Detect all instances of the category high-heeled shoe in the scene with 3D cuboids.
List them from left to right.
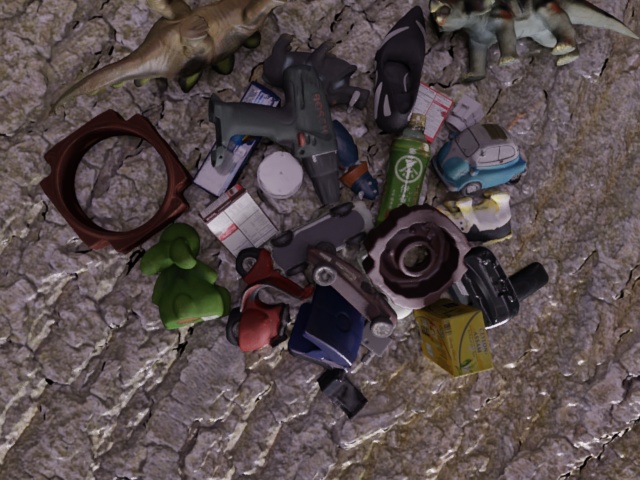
[{"bbox_3d":[0.143,-0.296,0.904,0.086,0.145,0.248,14,91,-7],"label":"high-heeled shoe"}]

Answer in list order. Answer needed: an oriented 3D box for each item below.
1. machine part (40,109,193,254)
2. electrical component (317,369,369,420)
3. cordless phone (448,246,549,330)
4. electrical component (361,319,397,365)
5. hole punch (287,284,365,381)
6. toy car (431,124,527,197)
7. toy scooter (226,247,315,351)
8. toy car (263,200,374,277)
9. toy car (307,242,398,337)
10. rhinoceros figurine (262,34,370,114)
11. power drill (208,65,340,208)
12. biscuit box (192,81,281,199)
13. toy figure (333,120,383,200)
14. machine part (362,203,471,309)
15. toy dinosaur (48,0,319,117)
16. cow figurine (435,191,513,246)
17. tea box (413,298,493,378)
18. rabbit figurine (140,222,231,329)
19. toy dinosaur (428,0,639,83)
[{"bbox_3d":[-0.329,-0.095,0.884,0.201,0.087,0.201,-37,94,-3],"label":"machine part"},{"bbox_3d":[0.025,0.246,0.929,0.048,0.075,0.119,-45,99,-5],"label":"electrical component"},{"bbox_3d":[0.326,0.065,0.970,0.184,0.089,0.146,-29,91,-17],"label":"cordless phone"},{"bbox_3d":[0.093,0.173,0.962,0.063,0.021,0.094,39,87,-5],"label":"electrical component"},{"bbox_3d":[0.018,0.145,0.897,0.116,0.092,0.142,20,48,-3],"label":"hole punch"},{"bbox_3d":[0.283,-0.147,0.926,0.162,0.102,0.109,-9,53,-9],"label":"toy car"},{"bbox_3d":[-0.081,0.107,0.898,0.135,0.075,0.183,11,102,7],"label":"toy scooter"},{"bbox_3d":[-0.002,-0.003,0.936,0.202,0.056,0.073,-27,100,-4],"label":"toy car"},{"bbox_3d":[0.056,0.077,0.884,0.053,0.089,0.202,-38,109,21],"label":"toy car"},{"bbox_3d":[-0.004,-0.279,0.924,0.190,0.073,0.112,16,87,-6],"label":"rhinoceros figurine"},{"bbox_3d":[-0.071,-0.159,0.856,0.207,0.086,0.231,-6,96,-11],"label":"power drill"},{"bbox_3d":[-0.140,-0.166,0.915,0.059,0.063,0.202,31,87,-4],"label":"biscuit box"},{"bbox_3d":[0.052,-0.136,0.940,0.064,0.058,0.154,-32,98,1],"label":"toy figure"},{"bbox_3d":[0.157,0.025,0.892,0.179,0.056,0.179,-4,114,-9],"label":"machine part"},{"bbox_3d":[-0.205,-0.307,0.835,0.471,0.198,0.105,-24,84,-16],"label":"toy dinosaur"},{"bbox_3d":[0.259,-0.029,0.960,0.167,0.068,0.098,-13,98,-5],"label":"cow figurine"},{"bbox_3d":[0.218,0.158,0.902,0.068,0.169,0.098,-13,93,-7],"label":"tea box"},{"bbox_3d":[-0.232,0.050,0.876,0.121,0.159,0.170,-14,76,4],"label":"rabbit figurine"},{"bbox_3d":[0.356,-0.399,0.948,0.405,0.131,0.192,-13,92,-12],"label":"toy dinosaur"}]
